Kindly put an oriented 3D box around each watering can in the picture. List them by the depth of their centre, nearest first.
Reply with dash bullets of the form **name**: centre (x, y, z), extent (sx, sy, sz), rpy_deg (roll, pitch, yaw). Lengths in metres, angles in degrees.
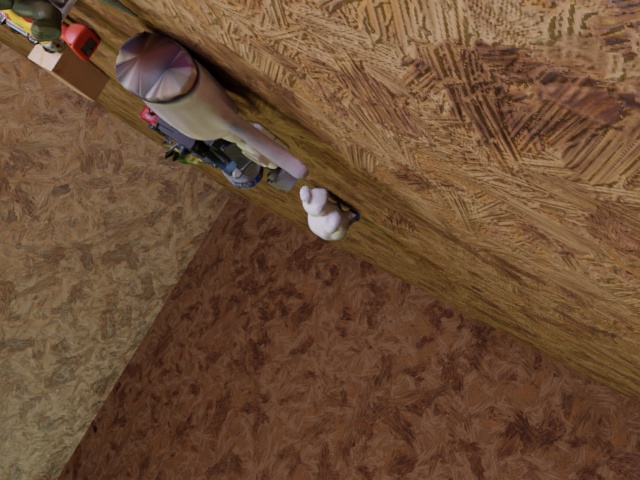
- **watering can**: centre (-0.180, -0.211, 0.817), extent (0.350, 0.104, 0.222), rpy_deg (30, 176, 23)

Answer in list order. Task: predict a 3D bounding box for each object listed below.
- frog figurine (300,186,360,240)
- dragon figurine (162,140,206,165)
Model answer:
- **frog figurine**: centre (0.004, -0.066, 1.318), extent (0.158, 0.121, 0.140), rpy_deg (18, -154, -49)
- **dragon figurine**: centre (-0.385, -0.281, 1.760), extent (0.241, 0.122, 0.414), rpy_deg (23, -178, -32)
